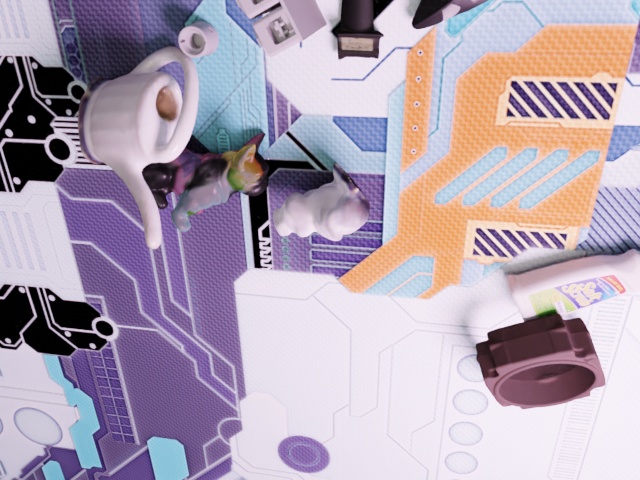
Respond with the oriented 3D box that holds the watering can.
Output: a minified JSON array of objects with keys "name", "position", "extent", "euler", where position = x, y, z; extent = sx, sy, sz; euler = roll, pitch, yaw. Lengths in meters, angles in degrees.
[{"name":"watering can","position":[-0.309,-0.162,0.856],"extent":[0.224,0.351,0.103],"euler":[2,-14,27]}]

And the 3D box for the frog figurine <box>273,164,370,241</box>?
[{"name":"frog figurine","position":[0.003,-0.045,0.899],"extent":[0.121,0.159,0.140],"euler":[43,10,-43]}]
